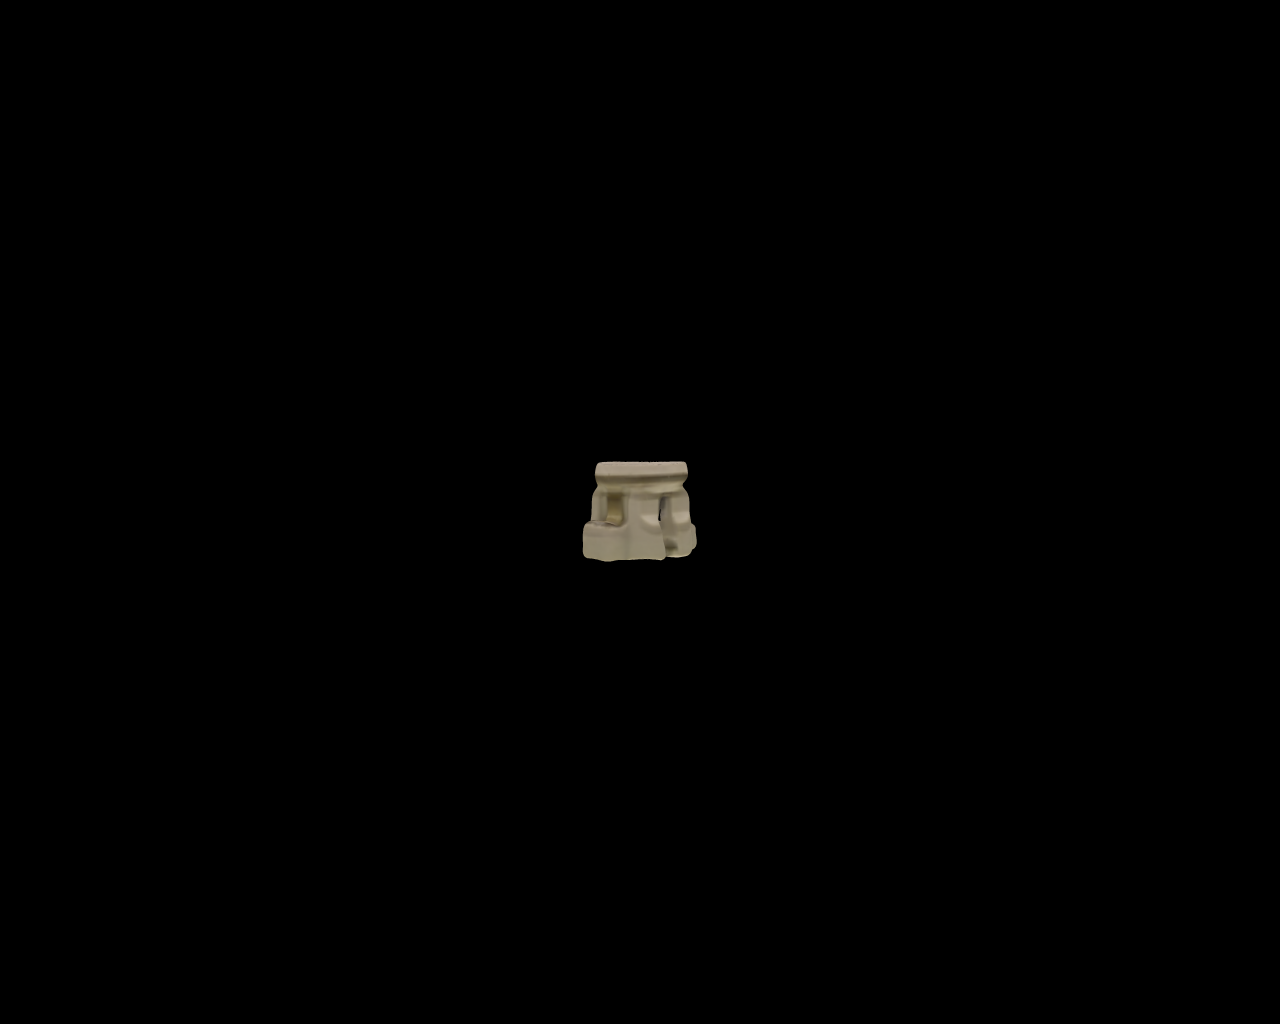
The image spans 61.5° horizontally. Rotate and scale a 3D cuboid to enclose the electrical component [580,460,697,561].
[{"bbox_3d":[0.001,-0.003,0.650,0.078,0.057,0.058,-4,6,-43],"label":"electrical component"}]
